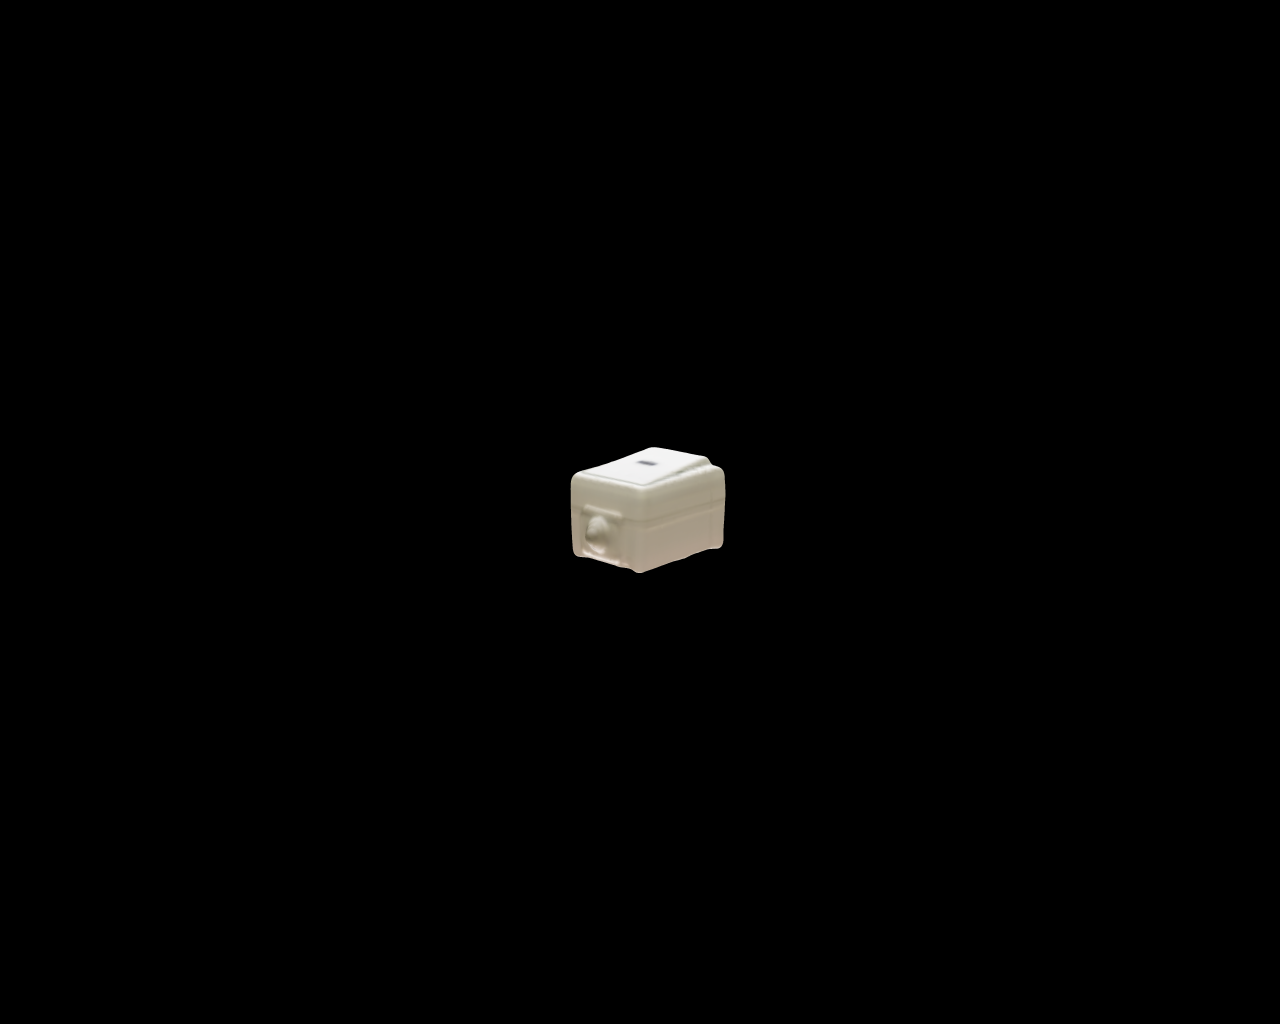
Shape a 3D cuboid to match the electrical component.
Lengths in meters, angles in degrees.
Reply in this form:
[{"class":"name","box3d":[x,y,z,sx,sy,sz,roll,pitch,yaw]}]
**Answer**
[{"class":"electrical component","box3d":[0.001,-0.003,0.650,0.062,0.061,0.096,14,20,42]}]
